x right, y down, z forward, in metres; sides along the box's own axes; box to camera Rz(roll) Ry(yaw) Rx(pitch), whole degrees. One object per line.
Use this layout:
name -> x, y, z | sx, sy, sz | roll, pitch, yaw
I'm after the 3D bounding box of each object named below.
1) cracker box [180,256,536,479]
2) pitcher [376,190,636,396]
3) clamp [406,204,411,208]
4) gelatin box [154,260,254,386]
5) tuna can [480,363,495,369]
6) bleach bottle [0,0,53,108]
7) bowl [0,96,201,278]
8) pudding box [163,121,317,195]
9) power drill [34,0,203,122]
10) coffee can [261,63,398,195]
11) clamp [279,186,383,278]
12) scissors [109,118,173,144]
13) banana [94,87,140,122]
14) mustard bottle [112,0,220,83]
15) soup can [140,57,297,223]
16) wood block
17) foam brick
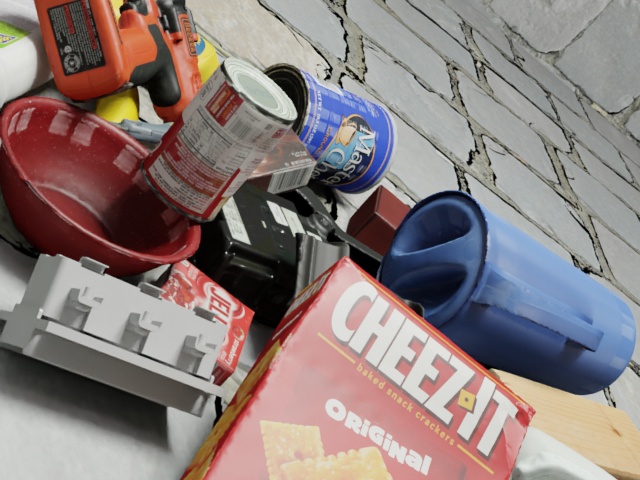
cracker box -> 0.018, 0.138, 0.621 | 0.164, 0.072, 0.213 | 39, 51, -7
pitcher -> 0.183, 0.062, 0.965 | 0.242, 0.145, 0.149 | 25, 43, -34
clamp -> 0.128, 0.031, 1.138 | 0.120, 0.039, 0.171 | 25, 31, -9
gelatin box -> -0.088, 0.058, 0.753 | 0.073, 0.030, 0.089 | 39, 23, -10
tuna can -> 0.155, 0.142, 0.997 | 0.086, 0.034, 0.086 | 34, 24, -18
bleach bottle -> -0.250, -0.146, 0.801 | 0.102, 0.068, 0.250 | 16, 28, 7
bowl -> -0.164, -0.026, 0.745 | 0.162, 0.055, 0.162 | 35, 24, -18
pudding box -> -0.074, -0.077, 0.951 | 0.113, 0.039, 0.090 | -14, 55, -32
power drill -> -0.155, -0.182, 0.846 | 0.187, 0.057, 0.184 | -30, 105, -71
coffee can -> -0.002, -0.112, 1.104 | 0.140, 0.103, 0.103 | 17, 34, -45
clamp -> -0.006, 0.001, 0.980 | 0.210, 0.036, 0.164 | 44, 24, 1
scissors -> -0.129, -0.078, 0.833 | 0.096, 0.016, 0.201 | 30, 18, 36
banana -> -0.190, -0.130, 0.920 | 0.069, 0.037, 0.198 | -3, 42, -26
mustard bottle -> -0.161, -0.194, 1.045 | 0.191, 0.058, 0.096 | 35, 24, -19
soup can -> -0.073, -0.071, 0.767 | 0.068, 0.102, 0.068 | 35, 23, -17
wood block -> 0.199, 0.189, 0.914 | 0.205, 0.090, 0.091 | 21, 30, -41
foam brick -> 0.062, -0.010, 1.092 | 0.051, 0.053, 0.078 | 38, 24, -10
